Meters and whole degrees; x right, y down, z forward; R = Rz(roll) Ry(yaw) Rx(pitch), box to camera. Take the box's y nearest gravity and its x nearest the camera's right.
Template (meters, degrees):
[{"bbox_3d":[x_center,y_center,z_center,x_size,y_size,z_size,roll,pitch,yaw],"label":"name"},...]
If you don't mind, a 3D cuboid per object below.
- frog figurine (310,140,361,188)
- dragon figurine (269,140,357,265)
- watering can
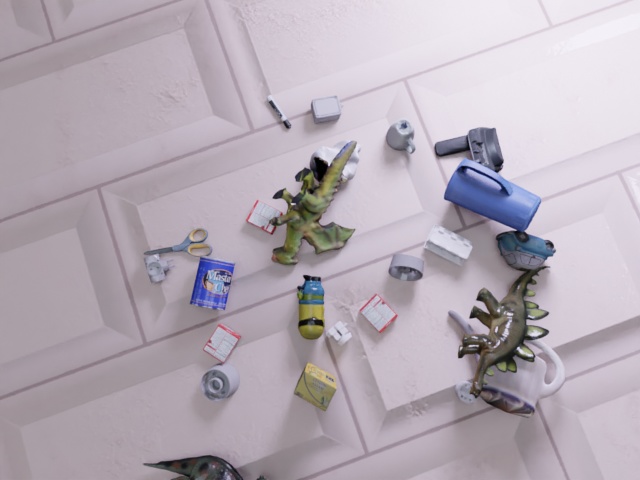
[{"bbox_3d":[0.048,-0.236,1.535,0.138,0.120,0.163,25,48,7],"label":"frog figurine"},{"bbox_3d":[0.004,-0.074,1.474,0.409,0.124,0.239,-38,122,7],"label":"dragon figurine"},{"bbox_3d":[0.494,0.344,1.424,0.349,0.102,0.228,22,67,12],"label":"watering can"}]
